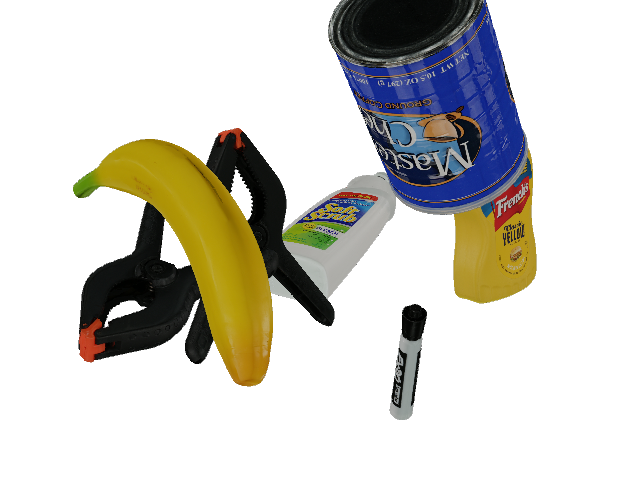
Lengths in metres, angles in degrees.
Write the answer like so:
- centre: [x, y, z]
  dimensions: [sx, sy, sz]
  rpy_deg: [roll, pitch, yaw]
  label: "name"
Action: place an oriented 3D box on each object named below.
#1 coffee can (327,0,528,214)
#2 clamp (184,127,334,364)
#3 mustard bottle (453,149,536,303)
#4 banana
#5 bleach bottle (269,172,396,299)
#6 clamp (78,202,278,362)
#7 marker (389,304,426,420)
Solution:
- centre: [0.076, -0.101, 0.719]
  dimensions: [0.103, 0.102, 0.140]
  rpy_deg: [0, -40, 26]
  label: "coffee can"
- centre: [-0.059, 0.001, 0.995]
  dimensions: [0.164, 0.210, 0.036]
  rpy_deg: [-4, 0, -38]
  label: "clamp"
- centre: [0.166, -0.042, 1.028]
  dimensions: [0.096, 0.191, 0.058]
  rpy_deg: [-20, 24, -36]
  label: "mustard bottle"
- centre: [-0.072, -0.004, 0.591]
  dimensions: [0.037, 0.070, 0.198]
  rpy_deg: [6, 29, -44]
  label: "banana"
- centre: [0.021, -0.019, 1.332]
  dimensions: [0.103, 0.068, 0.250]
  rpy_deg: [13, 36, 23]
  label: "bleach bottle"
- centre: [-0.127, 0.025, 0.797]
  dimensions: [0.120, 0.039, 0.171]
  rpy_deg: [29, 41, 28]
  label: "clamp"
- centre: [0.069, 0.096, 0.836]
  dimensions: [0.020, 0.121, 0.020]
  rpy_deg: [2, 41, -2]
  label: "marker"
